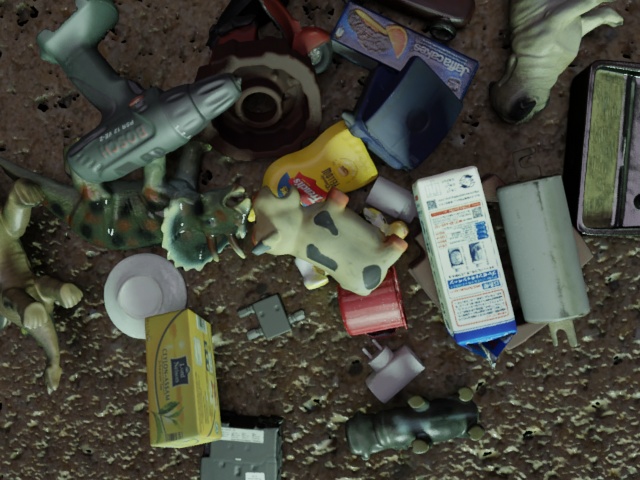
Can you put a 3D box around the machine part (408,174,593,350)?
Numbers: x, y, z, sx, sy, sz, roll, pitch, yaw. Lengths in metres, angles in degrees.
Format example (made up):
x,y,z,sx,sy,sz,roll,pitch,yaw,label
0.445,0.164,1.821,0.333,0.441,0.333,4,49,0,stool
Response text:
x,y,z,sx,sy,sz,roll,pitch,yaw,label
0.238,0.028,0.733,0.201,0.087,0.201,-39,86,4,machine part

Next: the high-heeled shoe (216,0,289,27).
x,y,z,sx,sy,sz,roll,pitch,yaw,label
-0.078,-0.410,0.758,0.249,0.086,0.145,-35,81,3,high-heeled shoe

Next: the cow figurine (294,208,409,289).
x,y,z,sx,sy,sz,roll,pitch,yaw,label
0.036,-0.004,0.760,0.167,0.068,0.098,-28,83,3,cow figurine

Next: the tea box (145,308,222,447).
x,y,z,sx,sy,sz,roll,pitch,yaw,label
-0.187,0.190,0.736,0.068,0.098,0.169,-12,65,4,tea box

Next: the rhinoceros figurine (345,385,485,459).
x,y,z,sx,sy,sz,roll,pitch,yaw,label
0.129,0.250,0.738,0.190,0.112,0.073,-9,74,-7,rhinoceros figurine

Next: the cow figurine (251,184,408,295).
x,y,z,sx,sy,sz,roll,pitch,yaw,label
-0.001,-0.002,0.681,0.195,0.085,0.127,36,85,-4,cow figurine

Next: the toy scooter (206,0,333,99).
x,y,z,sx,sy,sz,roll,pitch,yaw,label
-0.082,-0.273,0.726,0.184,0.075,0.135,-13,129,16,toy scooter

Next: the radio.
x,y,z,sx,sy,sz,roll,pitch,yaw,label
0.406,-0.115,0.722,0.131,0.073,0.229,5,92,5,radio

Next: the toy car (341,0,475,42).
x,y,z,sx,sy,sz,roll,pitch,yaw,label
0.118,-0.347,0.752,0.202,0.053,0.089,19,88,0,toy car

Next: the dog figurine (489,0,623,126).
x,y,z,sx,sy,sz,roll,pitch,yaw,label
0.276,-0.272,0.727,0.190,0.121,0.172,-46,53,21,dog figurine

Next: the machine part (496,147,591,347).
x,y,z,sx,sy,sz,roll,pitch,yaw,label
0.268,0.010,0.649,0.079,0.079,0.243,-13,90,5,machine part

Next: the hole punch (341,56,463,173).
x,y,z,sx,sy,sz,roll,pitch,yaw,label
0.113,-0.164,0.705,0.142,0.092,0.116,34,71,-34,hole punch

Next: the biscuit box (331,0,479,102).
x,y,z,sx,sy,sz,roll,pitch,yaw,label
0.116,-0.256,0.750,0.203,0.059,0.062,27,93,3,biscuit box

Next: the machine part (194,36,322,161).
x,y,z,sx,sy,sz,roll,pitch,yaw,label
-0.081,-0.186,0.722,0.179,0.179,0.056,-8,48,5,machine part

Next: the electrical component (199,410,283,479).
x,y,z,sx,sy,sz,roll,pitch,yaw,label
-0.113,0.321,0.779,0.115,0.058,0.134,5,91,7,electrical component

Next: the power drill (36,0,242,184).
x,y,z,sx,sy,sz,roll,pitch,yaw,label
-0.232,-0.193,0.656,0.232,0.086,0.207,-35,90,11,power drill

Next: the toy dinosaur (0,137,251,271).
x,y,z,sx,sy,sz,roll,pitch,yaw,label
-0.273,-0.048,0.763,0.405,0.131,0.192,-2,90,11,toy dinosaur

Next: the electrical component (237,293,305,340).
x,y,z,sx,sy,sz,roll,pitch,yaw,label
-0.071,0.109,0.790,0.094,0.021,0.063,-21,89,5,electrical component

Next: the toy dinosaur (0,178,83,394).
x,y,z,sx,sy,sz,roll,pitch,yaw,label
-0.469,-0.003,0.746,0.199,0.105,0.471,-23,90,34,toy dinosaur
